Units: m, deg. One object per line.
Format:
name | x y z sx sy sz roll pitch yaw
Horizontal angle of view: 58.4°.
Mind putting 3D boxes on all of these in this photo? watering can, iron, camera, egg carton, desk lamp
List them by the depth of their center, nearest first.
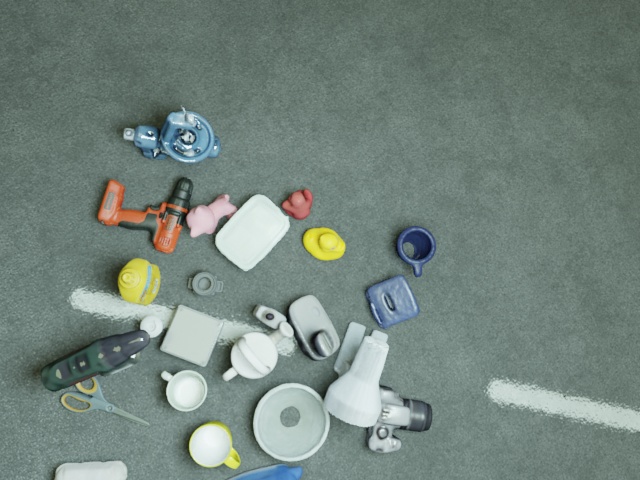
iron | -0.153 0.567 1.213 0.258 0.141 0.119 -11 83 -7
egg carton | -0.488 0.528 1.223 0.150 0.069 0.107 -2 82 -6
watering can | -0.137 0.242 1.236 0.101 0.194 0.173 30 80 0
desk lamp | 0.086 0.285 1.242 0.118 0.213 0.203 20 80 -2
camera | 0.180 0.409 1.289 0.137 0.100 0.143 9 81 -4

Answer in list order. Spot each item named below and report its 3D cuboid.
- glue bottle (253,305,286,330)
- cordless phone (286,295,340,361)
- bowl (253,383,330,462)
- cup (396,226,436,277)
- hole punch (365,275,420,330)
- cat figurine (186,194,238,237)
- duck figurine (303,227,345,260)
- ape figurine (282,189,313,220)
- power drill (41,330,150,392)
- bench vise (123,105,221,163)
glue bottle | -0.111 0.169 1.260 0.078 0.173 0.037 27 80 0
cordless phone | -0.012 0.194 1.260 0.094 0.185 0.147 -31 85 -9
bowl | -0.064 0.402 1.280 0.167 0.074 0.167 1 81 -5
cup | 0.220 0.032 1.352 0.092 0.095 0.118 -3 82 -6
hole punch | 0.167 0.146 1.332 0.101 0.091 0.108 -23 84 -8
cat figurine | -0.253 -0.060 1.309 0.128 0.117 0.067 -40 87 -10
duck figurine | 0.012 0.005 1.341 0.104 0.086 0.077 21 80 -2
ape figurine | -0.051 -0.089 1.346 0.078 0.092 0.076 -10 82 -7
power drill | -0.448 0.243 1.199 0.230 0.208 0.075 -24 84 -8
bench vise | -0.333 -0.227 1.274 0.207 0.219 0.121 -15 83 -7
